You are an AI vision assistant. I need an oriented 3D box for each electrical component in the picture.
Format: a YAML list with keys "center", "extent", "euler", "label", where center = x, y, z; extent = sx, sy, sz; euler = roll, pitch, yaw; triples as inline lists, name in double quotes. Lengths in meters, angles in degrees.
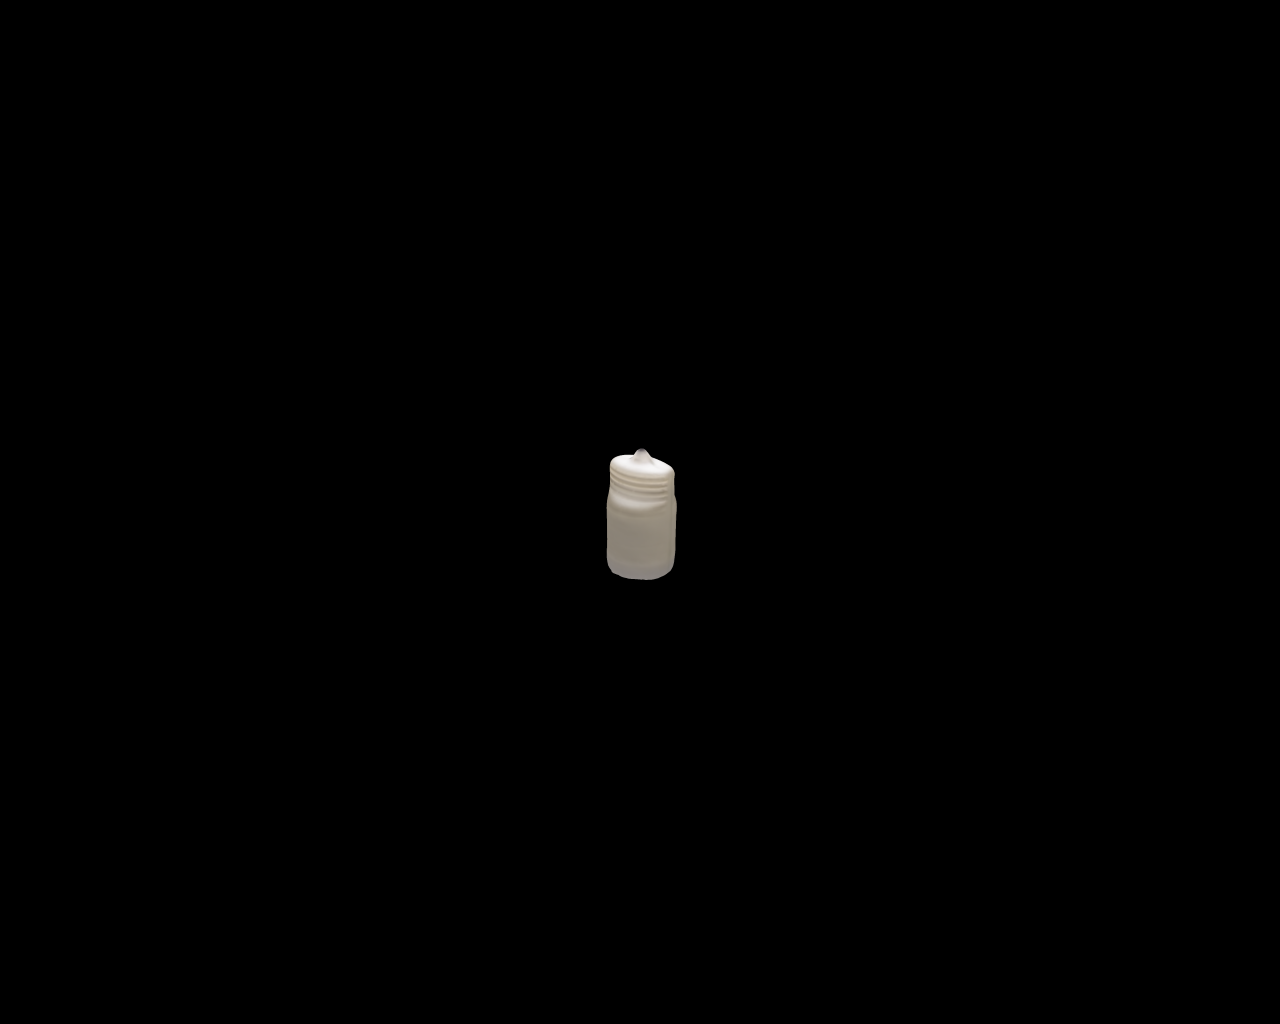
- center: [0.001, -0.003, 0.650]
  extent: [0.043, 0.080, 0.043]
  euler: [0, 27, 0]
  label: "electrical component"
